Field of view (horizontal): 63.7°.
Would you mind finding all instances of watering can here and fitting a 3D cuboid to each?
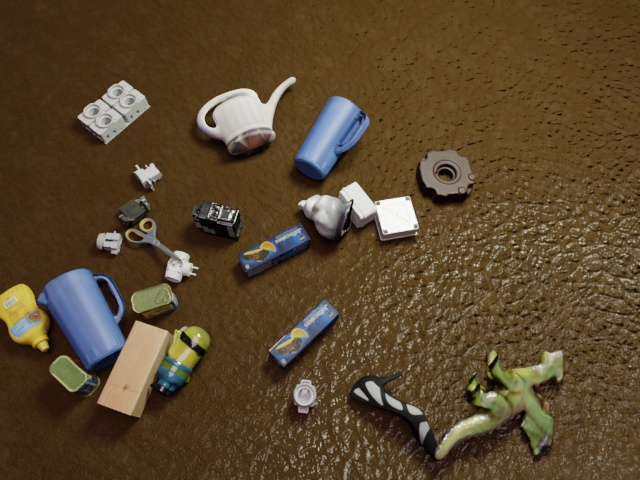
[{"bbox_3d":[-0.203,-0.387,1.602,0.349,0.228,0.102,-22,-21,-11],"label":"watering can"}]

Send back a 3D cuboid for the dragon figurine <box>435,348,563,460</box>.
[{"bbox_3d":[0.471,0.423,1.263,0.243,0.416,0.120,38,-20,5],"label":"dragon figurine"}]

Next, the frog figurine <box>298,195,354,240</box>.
[{"bbox_3d":[0.004,-0.073,1.451,0.160,0.125,0.134,16,-28,15],"label":"frog figurine"}]
